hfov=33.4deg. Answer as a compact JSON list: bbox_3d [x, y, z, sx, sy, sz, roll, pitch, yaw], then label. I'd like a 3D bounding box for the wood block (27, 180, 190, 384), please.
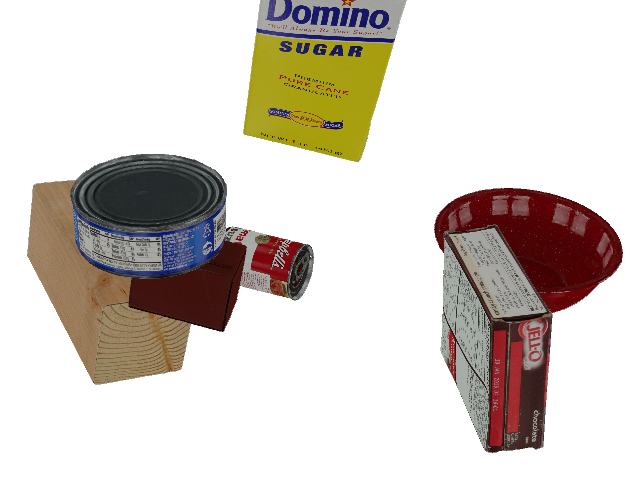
[{"bbox_3d":[-0.206,0.032,1.024,0.090,0.091,0.206,-6,36,-31],"label":"wood block"}]

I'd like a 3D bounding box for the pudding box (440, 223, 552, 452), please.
[{"bbox_3d":[0.101,0.055,0.627,0.039,0.090,0.113,-5,27,-8],"label":"pudding box"}]

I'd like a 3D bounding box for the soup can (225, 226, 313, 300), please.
[{"bbox_3d":[-0.067,0.026,1.267,0.102,0.068,0.068,14,5,21],"label":"soup can"}]

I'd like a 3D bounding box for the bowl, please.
[{"bbox_3d":[0.177,0.017,0.934,0.162,0.055,0.162,2,34,-2],"label":"bowl"}]

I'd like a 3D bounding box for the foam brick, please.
[{"bbox_3d":[-0.102,0.028,0.818,0.078,0.051,0.053,15,30,2],"label":"foam brick"}]

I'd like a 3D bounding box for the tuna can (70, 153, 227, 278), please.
[{"bbox_3d":[-0.095,-0.014,0.597,0.086,0.034,0.086,2,31,-1],"label":"tuna can"}]

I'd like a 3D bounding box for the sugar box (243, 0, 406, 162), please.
[{"bbox_3d":[0.001,-0.129,0.731,0.093,0.048,0.176,13,-30,0],"label":"sugar box"}]
